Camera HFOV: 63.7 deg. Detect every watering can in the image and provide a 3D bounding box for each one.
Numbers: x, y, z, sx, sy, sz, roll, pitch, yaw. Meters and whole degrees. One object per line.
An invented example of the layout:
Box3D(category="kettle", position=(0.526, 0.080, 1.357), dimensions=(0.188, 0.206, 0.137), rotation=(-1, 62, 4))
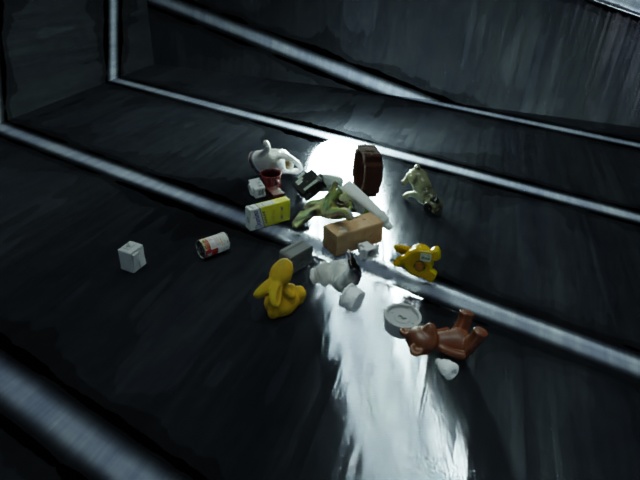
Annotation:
Box3D(category="watering can", position=(-0.220, -0.362, 2.266), dimensions=(0.224, 0.105, 0.344), rotation=(2, -14, 29))

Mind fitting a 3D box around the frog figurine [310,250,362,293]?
Box3D(category="frog figurine", position=(0.050, 0.116, 1.669), dimensions=(0.158, 0.120, 0.140), rotation=(-31, 39, 13))

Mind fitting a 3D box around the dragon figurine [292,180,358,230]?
Box3D(category="dragon figurine", position=(0.006, -0.097, 1.933), dimensions=(0.242, 0.121, 0.416), rotation=(-31, 17, 9))
